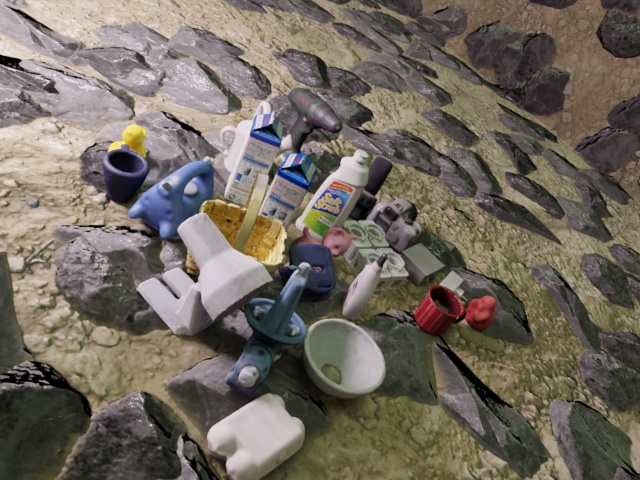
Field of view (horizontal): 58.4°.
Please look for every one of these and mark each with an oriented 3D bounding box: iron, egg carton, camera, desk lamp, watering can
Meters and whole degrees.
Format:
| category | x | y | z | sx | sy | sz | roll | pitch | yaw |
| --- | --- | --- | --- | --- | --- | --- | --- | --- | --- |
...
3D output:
| category | x | y | z | sx | sy | sz | roll | pitch | yaw |
| --- | --- | --- | --- | --- | --- | --- | --- | --- | --- |
| iron | -0.279 | -0.112 | 1.206 | 0.118 | 0.141 | 0.259 | 32 | 36 | 3 |
| egg carton | -0.096 | 0.309 | 0.893 | 0.107 | 0.069 | 0.151 | 45 | 39 | 20 |
| camera | 0.220 | -0.055 | 1.517 | 0.143 | 0.100 | 0.137 | 43 | 38 | 17 |
| desk lamp | -0.198 | 0.071 | 0.983 | 0.203 | 0.213 | 0.118 | 42 | 38 | 16 |
| watering can | -0.153 | -0.251 | 1.414 | 0.173 | 0.194 | 0.100 | -5 | 48 | -38 |

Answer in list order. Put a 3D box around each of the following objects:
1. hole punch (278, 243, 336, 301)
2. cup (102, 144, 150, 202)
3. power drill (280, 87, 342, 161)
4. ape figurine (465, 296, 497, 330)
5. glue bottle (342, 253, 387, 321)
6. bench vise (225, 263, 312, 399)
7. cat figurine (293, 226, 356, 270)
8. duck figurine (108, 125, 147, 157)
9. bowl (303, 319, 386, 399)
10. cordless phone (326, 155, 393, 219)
| category | x | y | z | sx | sy | sz | roll | pitch | yaw |
| --- | --- | --- | --- | --- | --- | --- | --- | --- | --- |
| hole punch | -0.019 | 0.069 | 1.213 | 0.109 | 0.091 | 0.101 | 1 | 45 | -34 |
| cup | -0.408 | -0.135 | 1.183 | 0.092 | 0.095 | 0.117 | 6 | 42 | -29 |
| power drill | -0.035 | -0.293 | 1.533 | 0.076 | 0.208 | 0.229 | -2 | 47 | -36 |
| ape figurine | 0.389 | 0.169 | 1.376 | 0.076 | 0.092 | 0.078 | 38 | 37 | 11 |
| glue bottle | 0.098 | 0.089 | 1.201 | 0.037 | 0.173 | 0.078 | 21 | 37 | -12 |
| bench vise | -0.069 | 0.154 | 0.969 | 0.122 | 0.219 | 0.207 | 17 | 38 | -17 |
| cat figurine | 0.012 | 0.005 | 1.288 | 0.128 | 0.117 | 0.067 | 20 | 37 | -14 |
| duck figurine | -0.423 | -0.214 | 1.275 | 0.077 | 0.086 | 0.105 | 32 | 36 | 3 |
| bowl | 0.034 | 0.233 | 1.069 | 0.168 | 0.074 | 0.167 | 19 | 37 | -15 |
| cordless phone | 0.100 | -0.162 | 1.491 | 0.147 | 0.185 | 0.094 | 29 | 36 | -2 |
